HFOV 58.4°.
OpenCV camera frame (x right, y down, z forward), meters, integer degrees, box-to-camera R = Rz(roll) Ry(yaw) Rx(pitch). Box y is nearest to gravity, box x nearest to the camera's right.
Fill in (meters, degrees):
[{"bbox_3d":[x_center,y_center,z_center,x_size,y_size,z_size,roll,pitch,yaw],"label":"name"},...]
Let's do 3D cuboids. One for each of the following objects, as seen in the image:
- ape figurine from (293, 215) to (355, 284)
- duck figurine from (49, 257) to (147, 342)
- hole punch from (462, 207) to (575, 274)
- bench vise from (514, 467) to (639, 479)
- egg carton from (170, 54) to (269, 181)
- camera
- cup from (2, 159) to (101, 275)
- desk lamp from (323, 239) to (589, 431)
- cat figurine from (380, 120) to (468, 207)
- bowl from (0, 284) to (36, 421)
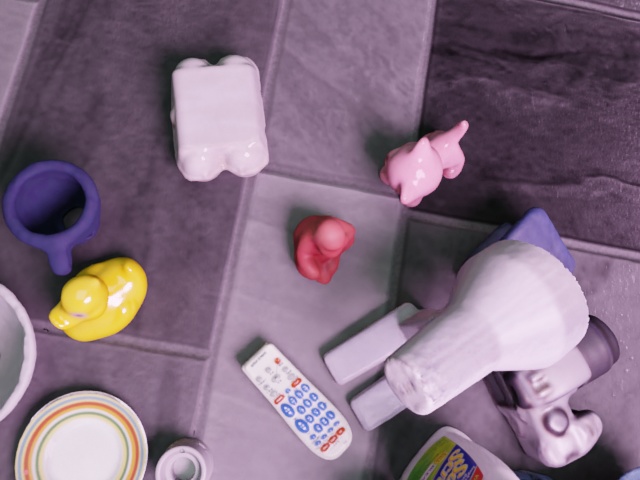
[{"bbox_3d":[0.006,0.002,0.628,0.078,0.092,0.076,-25,81,-10],"label":"ape figurine"},{"bbox_3d":[-0.233,0.057,0.595,0.105,0.086,0.077,-42,84,-13],"label":"duck figurine"},{"bbox_3d":[0.231,0.031,0.644,0.101,0.091,0.109,44,77,5],"label":"hole punch"},{"bbox_3d":[0.280,0.281,0.525,0.207,0.219,0.121,-7,78,-7],"label":"bench vise"},{"bbox_3d":[-0.117,-0.141,0.660,0.107,0.069,0.150,-7,78,-7],"label":"egg carton"},{"bbox_3d":[0.261,0.149,0.615,0.137,0.100,0.143,-25,81,-10],"label":"camera"},{"bbox_3d":[-0.267,-0.015,0.604,0.092,0.095,0.118,-12,79,-8],"label":"cup"},{"bbox_3d":[0.122,0.103,0.554,0.203,0.213,0.118,-31,82,-11],"label":"desk lamp"},{"bbox_3d":[0.119,-0.089,0.647,0.128,0.117,0.067,-40,83,-12],"label":"cat figurine"},{"bbox_3d":[-0.360,0.119,0.574,0.167,0.074,0.167,1,77,-5],"label":"bowl"}]
